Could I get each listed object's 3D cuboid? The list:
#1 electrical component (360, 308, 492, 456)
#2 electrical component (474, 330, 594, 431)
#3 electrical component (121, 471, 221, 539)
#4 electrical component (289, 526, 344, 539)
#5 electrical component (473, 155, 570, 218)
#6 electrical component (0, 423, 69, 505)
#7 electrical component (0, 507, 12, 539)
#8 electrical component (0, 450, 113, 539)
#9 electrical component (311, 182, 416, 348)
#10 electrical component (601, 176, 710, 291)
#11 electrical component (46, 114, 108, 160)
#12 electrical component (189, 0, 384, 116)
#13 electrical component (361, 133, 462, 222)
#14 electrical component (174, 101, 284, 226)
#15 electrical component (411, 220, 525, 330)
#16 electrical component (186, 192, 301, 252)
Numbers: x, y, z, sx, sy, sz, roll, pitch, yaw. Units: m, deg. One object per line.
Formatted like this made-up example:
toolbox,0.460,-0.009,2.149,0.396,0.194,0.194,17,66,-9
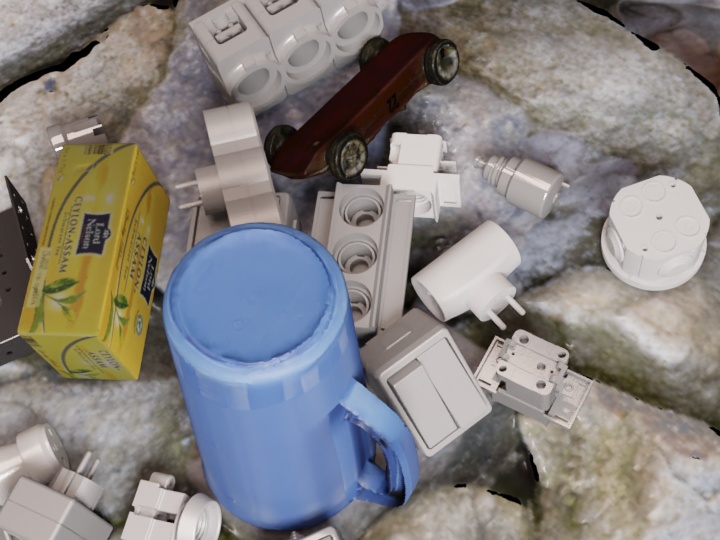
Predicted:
electrical component,0.050,0.087,0.779,0.062,0.096,0.061,-35,24,-10
electrical component,0.126,0.077,0.787,0.081,0.063,0.042,24,68,19
electrical component,-0.135,0.183,0.782,0.055,0.048,0.066,7,65,20
electrical component,-0.031,0.221,0.738,0.062,0.061,0.096,-23,63,-4
electrical component,0.129,-0.073,0.874,0.078,0.040,0.040,28,71,20
electrical component,-0.256,0.147,0.818,0.055,0.045,0.045,-26,63,-5
electrical component,-0.303,0.233,0.775,0.109,0.056,0.108,-28,63,-6
electrical component,-0.211,0.168,0.779,0.047,0.083,0.075,19,68,17
electrical component,0.000,0.000,0.844,0.079,0.063,0.121,3,64,10
electrical component,0.229,-0.029,0.832,0.080,0.051,0.080,-3,63,7
electrical component,-0.249,-0.115,0.952,0.046,0.040,0.040,-21,62,-10
electrical component,-0.060,-0.204,0.940,0.150,0.089,0.061,-31,63,-8
electrical component,0.045,-0.078,0.890,0.081,0.042,0.063,5,61,10
electrical component,-0.106,-0.064,0.829,0.074,0.052,0.138,-14,62,-7
electrical component,0.094,0.013,0.834,0.077,0.044,0.079,-37,64,-10
electrical component,-0.088,-0.026,0.871,0.096,0.061,0.061,0,64,8
